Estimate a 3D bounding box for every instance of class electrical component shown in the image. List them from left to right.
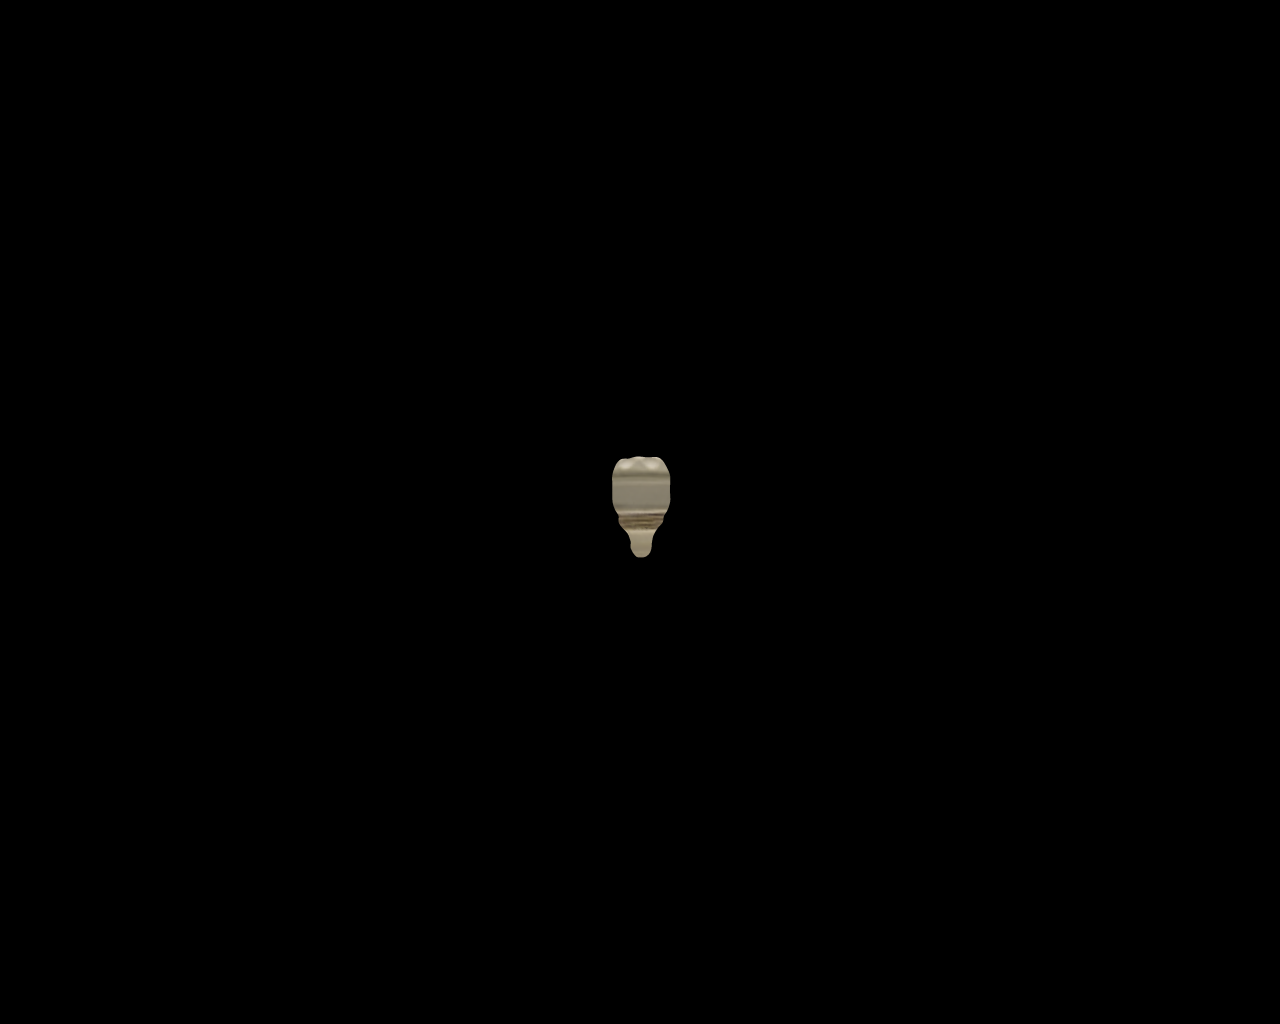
[{"bbox_3d":[0.001,-0.003,0.650,0.035,0.061,0.035,0,0,0],"label":"electrical component"}]
